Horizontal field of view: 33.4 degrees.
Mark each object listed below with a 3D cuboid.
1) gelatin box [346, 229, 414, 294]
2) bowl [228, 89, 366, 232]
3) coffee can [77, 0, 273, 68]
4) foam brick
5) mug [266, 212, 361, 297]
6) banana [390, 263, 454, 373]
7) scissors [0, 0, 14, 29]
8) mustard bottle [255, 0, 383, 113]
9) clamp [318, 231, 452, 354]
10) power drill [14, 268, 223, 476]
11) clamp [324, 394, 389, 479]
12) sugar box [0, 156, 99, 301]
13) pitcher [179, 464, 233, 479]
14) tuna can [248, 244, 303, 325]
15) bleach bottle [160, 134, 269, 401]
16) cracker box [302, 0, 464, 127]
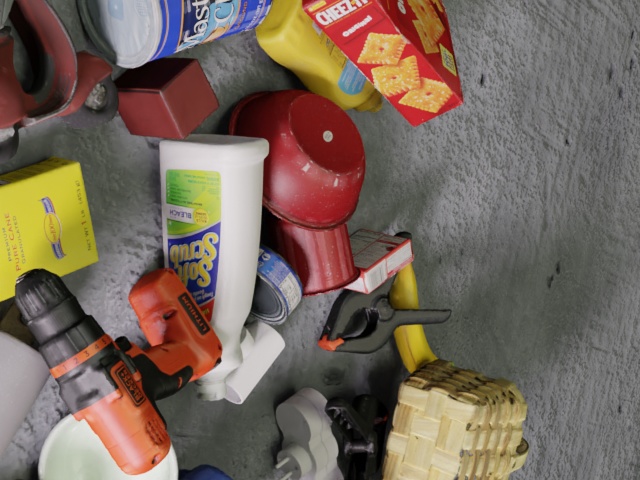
[{"bbox_3d":[0.050,0.023,1.189,0.089,0.073,0.030,-34,123,-40],"label":"gelatin box"},{"bbox_3d":[-0.009,-0.091,1.051,0.161,0.055,0.162,21,52,-30],"label":"bowl"},{"bbox_3d":[-0.123,-0.216,0.921,0.140,0.103,0.103,-29,119,-42],"label":"coffee can"},{"bbox_3d":[-0.138,-0.126,0.943,0.053,0.078,0.051,-47,128,-31],"label":"foam brick"},{"bbox_3d":[-0.007,0.001,1.119,0.117,0.093,0.081,-57,138,-68],"label":"mug"},{"bbox_3d":[0.116,0.111,1.314,0.069,0.037,0.197,-63,140,-43],"label":"banana"},{"bbox_3d":[-0.238,-0.263,0.812,0.096,0.016,0.201,42,51,-35],"label":"scissors"},{"bbox_3d":[0.011,-0.190,1.109,0.191,0.058,0.096,39,53,-45],"label":"mustard bottle"},{"bbox_3d":[0.076,0.084,1.233,0.171,0.039,0.120,-42,99,-21],"label":"clamp"},{"bbox_3d":[-0.164,0.086,0.903,0.184,0.057,0.187,60,22,-5],"label":"power drill"},{"bbox_3d":[0.044,0.239,1.189,0.209,0.036,0.164,-12,100,-75],"label":"clamp"},{"bbox_3d":[-0.266,0.002,0.852,0.175,0.048,0.093,-28,118,-43],"label":"sugar box"},{"bbox_3d":[-0.161,0.323,0.960,0.242,0.149,0.145,-27,104,-35],"label":"pitcher"},{"bbox_3d":[-0.059,0.043,1.061,0.033,0.086,0.086,-50,131,-31],"label":"tuna can"},{"bbox_3d":[-0.098,0.029,1.001,0.067,0.103,0.251,-18,112,-55],"label":"bleach bottle"},{"bbox_3d":[0.062,-0.243,1.092,0.213,0.072,0.164,40,35,-45],"label":"cracker box"}]
